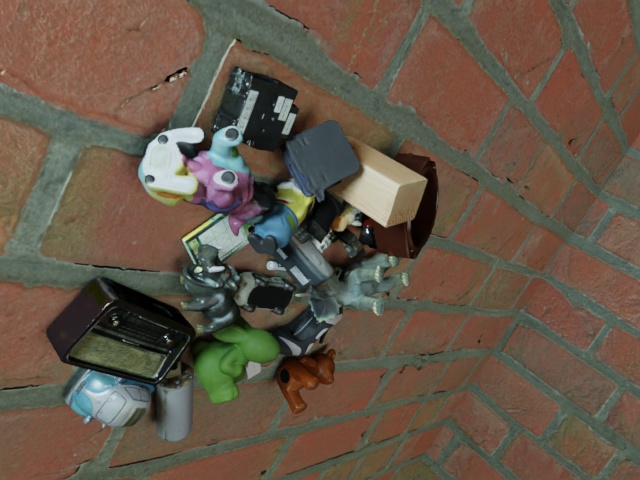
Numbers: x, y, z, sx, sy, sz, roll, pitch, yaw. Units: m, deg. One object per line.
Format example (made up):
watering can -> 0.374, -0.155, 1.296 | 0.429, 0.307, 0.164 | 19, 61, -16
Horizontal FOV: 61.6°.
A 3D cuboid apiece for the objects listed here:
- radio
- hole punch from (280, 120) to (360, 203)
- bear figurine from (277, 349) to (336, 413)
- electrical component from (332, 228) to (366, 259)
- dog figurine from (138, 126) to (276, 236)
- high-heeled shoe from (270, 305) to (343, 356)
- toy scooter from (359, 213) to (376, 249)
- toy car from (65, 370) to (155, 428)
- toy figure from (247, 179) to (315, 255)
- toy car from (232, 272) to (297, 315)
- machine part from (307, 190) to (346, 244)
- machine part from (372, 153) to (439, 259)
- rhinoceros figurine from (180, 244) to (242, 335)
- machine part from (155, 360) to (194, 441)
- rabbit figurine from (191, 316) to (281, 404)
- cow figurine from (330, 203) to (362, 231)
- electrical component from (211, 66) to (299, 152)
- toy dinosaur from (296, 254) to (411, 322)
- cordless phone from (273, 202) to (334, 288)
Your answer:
radio -> -0.327, 0.160, 0.919 | 0.131, 0.073, 0.229 | -51, 147, -2
hole punch -> -0.008, -0.142, 0.979 | 0.116, 0.142, 0.092 | -27, -177, -23
bear figurine -> -0.015, 0.366, 1.428 | 0.195, 0.132, 0.120 | 9, 115, -46
electrical component -> 0.060, 0.007, 1.221 | 0.045, 0.102, 0.078 | -38, 135, -10
dog figurine -> -0.170, -0.080, 0.860 | 0.192, 0.108, 0.219 | -3, 159, -1
high-heeled shoe -> -0.038, 0.194, 1.296 | 0.248, 0.086, 0.145 | 5, 105, -49
toy scooter -> 0.142, -0.047, 1.283 | 0.183, 0.075, 0.135 | 20, 77, -67
toy car -> -0.364, 0.290, 0.970 | 0.109, 0.103, 0.161 | -50, 144, -2
toy figure -> -0.072, -0.043, 0.999 | 0.180, 0.082, 0.089 | -62, 179, -40
toy car -> -0.116, 0.113, 1.136 | 0.201, 0.056, 0.073 | 20, 98, -61
machine part -> 0.011, -0.059, 1.085 | 0.084, 0.039, 0.139 | 40, 46, -22
machine part -> 0.196, -0.074, 1.196 | 0.201, 0.087, 0.201 | -53, 141, -39
rhinoceros figurine -> -0.195, 0.091, 0.973 | 0.112, 0.073, 0.190 | -10, 130, -2
machine part -> -0.299, 0.333, 1.106 | 0.079, 0.079, 0.243 | -21, 134, -37
rabbit figurine -> -0.167, 0.226, 1.108 | 0.170, 0.159, 0.121 | -26, -175, 12
cow figurine -> 0.083, -0.088, 1.187 | 0.167, 0.068, 0.098 | -57, 150, 4
electrical component -> -0.098, -0.208, 0.874 | 0.134, 0.058, 0.114 | 3, 120, -51
toy dinosaur -> 0.097, 0.099, 1.317 | 0.405, 0.192, 0.131 | -17, 103, -59
cordless phone -> -0.002, -0.003, 1.108 | 0.184, 0.146, 0.089 | -42, -178, -31
